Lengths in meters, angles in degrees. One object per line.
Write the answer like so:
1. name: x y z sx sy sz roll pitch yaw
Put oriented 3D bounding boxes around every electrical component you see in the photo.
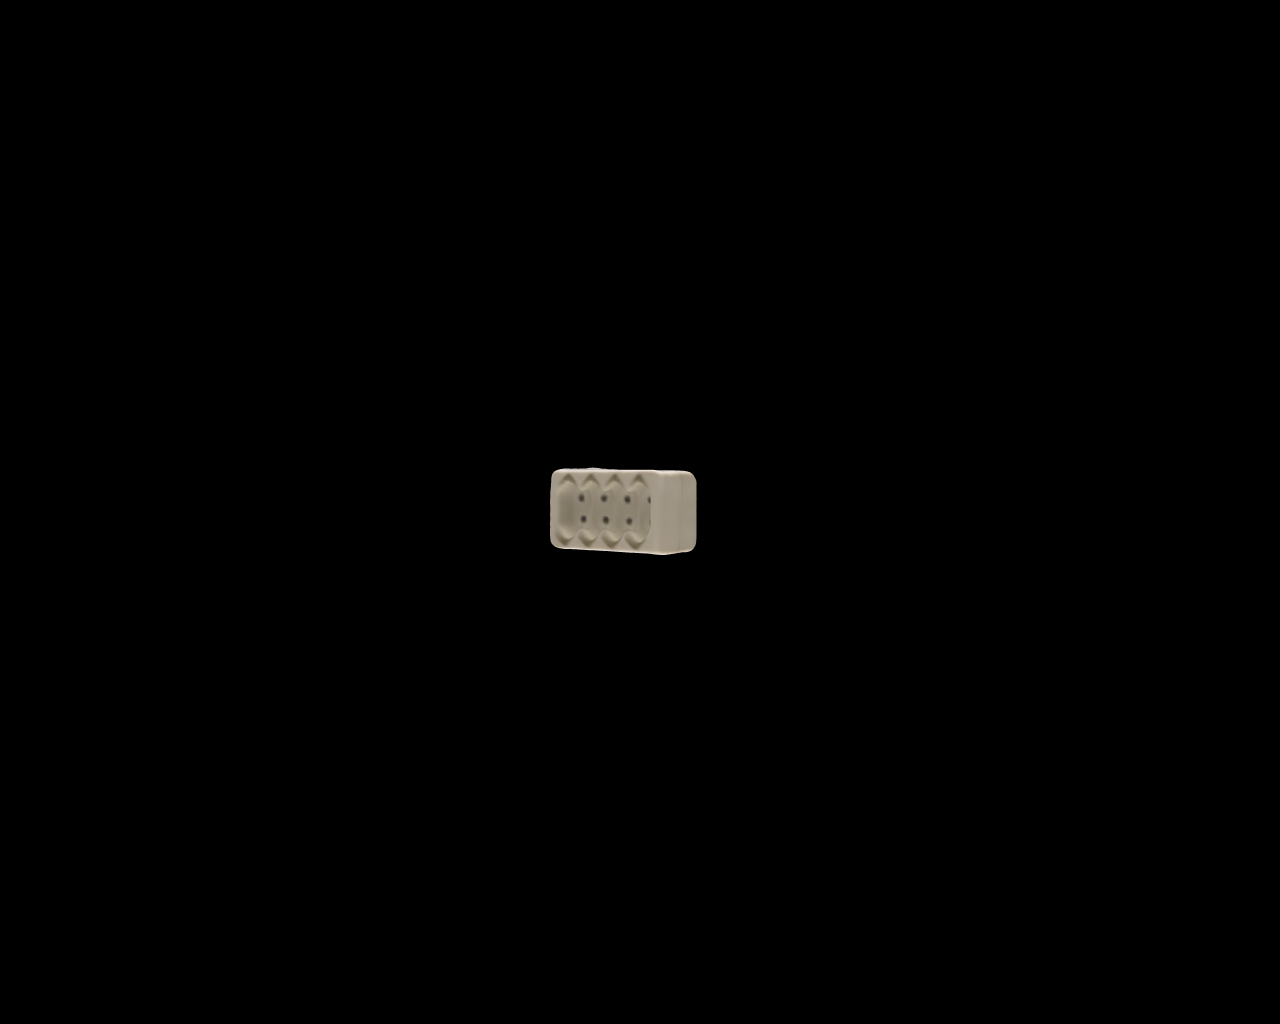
1. electrical component: 0.001 -0.003 0.650 0.083 0.047 0.076 3 5 37
